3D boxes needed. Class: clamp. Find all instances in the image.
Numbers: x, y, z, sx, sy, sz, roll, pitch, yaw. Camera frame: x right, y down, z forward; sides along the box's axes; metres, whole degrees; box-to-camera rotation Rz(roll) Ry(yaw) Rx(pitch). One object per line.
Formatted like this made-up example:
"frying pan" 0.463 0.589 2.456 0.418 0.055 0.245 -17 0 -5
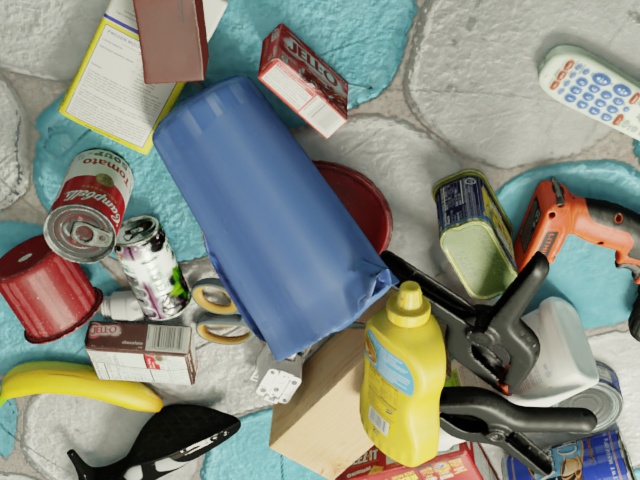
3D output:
"clamp" 0.191 0.183 1.087 0.171 0.039 0.120 22 133 -12
"clamp" 0.148 0.078 1.031 0.165 0.036 0.210 6 141 24

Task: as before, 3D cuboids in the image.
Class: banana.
"banana" -0.280 0.167 1.224 0.198 0.037 0.070 4 146 2

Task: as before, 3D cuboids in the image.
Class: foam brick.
"foam brick" -0.124 -0.177 0.894 0.053 0.051 0.078 -2 125 0

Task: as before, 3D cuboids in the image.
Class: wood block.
"wood block" 0.042 0.158 1.164 0.090 0.090 0.206 31 122 -19

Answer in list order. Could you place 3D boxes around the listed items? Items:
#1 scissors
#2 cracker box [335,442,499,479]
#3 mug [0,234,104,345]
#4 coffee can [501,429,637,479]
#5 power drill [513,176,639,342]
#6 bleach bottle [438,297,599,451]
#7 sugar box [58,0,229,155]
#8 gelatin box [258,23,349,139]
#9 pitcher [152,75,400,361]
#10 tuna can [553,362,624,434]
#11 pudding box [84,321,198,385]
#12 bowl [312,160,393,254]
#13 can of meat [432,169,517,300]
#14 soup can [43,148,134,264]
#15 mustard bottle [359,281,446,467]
"scissors" -0.053 0.071 1.121 0.202 0.016 0.096 -11 122 29
"cracker box" 0.135 0.316 1.288 0.164 0.072 0.213 -19 124 17
"mug" -0.292 0.046 1.109 0.117 0.093 0.081 6 132 46
"coffee can" 0.293 0.286 1.237 0.140 0.102 0.102 -18 124 15
"power drill" 0.291 0.019 1.070 0.187 0.057 0.185 9 123 -7
"bleach bottle" 0.173 0.159 1.165 0.251 0.102 0.068 -31 148 31
"sugar box" -0.159 -0.170 0.960 0.093 0.048 0.176 25 120 -16
"gelatin box" -0.014 -0.143 0.954 0.030 0.073 0.089 -39 115 25
"pitcher" -0.052 -0.018 0.973 0.149 0.145 0.243 -33 90 4
"tuna can" 0.296 0.178 1.200 0.086 0.033 0.086 2 126 2
"pudding box" -0.193 0.124 1.165 0.113 0.039 0.090 5 152 1
"bowl" -0.007 0.001 1.072 0.162 0.055 0.162 2 127 2
"can of meat" 0.153 -0.004 1.042 0.057 0.084 0.102 -23 123 18
"soup can" -0.220 -0.034 1.027 0.068 0.102 0.068 1 127 2
"mustard bottle" 0.080 0.120 1.022 0.058 0.096 0.192 -19 130 -26
